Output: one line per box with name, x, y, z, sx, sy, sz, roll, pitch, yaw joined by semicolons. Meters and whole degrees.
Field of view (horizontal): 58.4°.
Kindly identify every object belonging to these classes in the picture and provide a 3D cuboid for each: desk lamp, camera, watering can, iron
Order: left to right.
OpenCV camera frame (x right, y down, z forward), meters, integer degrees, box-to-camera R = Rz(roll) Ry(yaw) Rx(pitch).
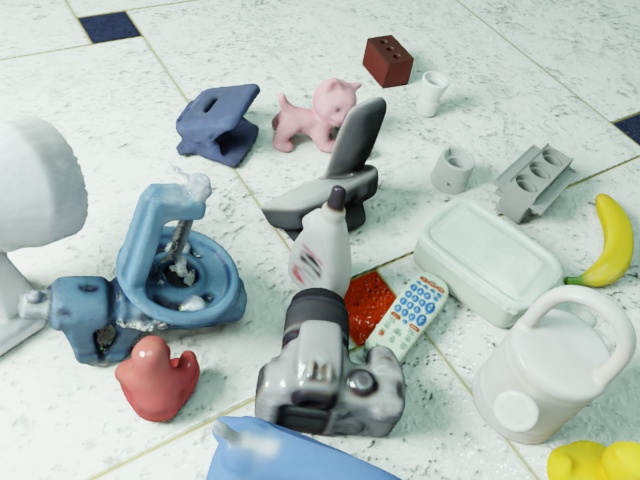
desk lamp;-0.316;0.009;0.526;0.117;0.213;0.204;36;53;18
camera;0.012;0.115;0.578;0.143;0.101;0.137;8;50;-5
iron;0.019;0.212;0.472;0.258;0.141;0.119;16;49;2
watering can;0.226;0.122;0.554;0.101;0.194;0.173;23;50;8

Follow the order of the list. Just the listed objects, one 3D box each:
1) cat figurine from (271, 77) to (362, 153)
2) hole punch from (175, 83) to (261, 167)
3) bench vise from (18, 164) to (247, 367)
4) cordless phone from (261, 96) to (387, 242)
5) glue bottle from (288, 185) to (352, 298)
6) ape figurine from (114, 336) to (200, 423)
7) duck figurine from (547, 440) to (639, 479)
cat figurine;-0.002;-0.188;0.816;0.128;0.118;0.067;-3;51;-13
hole punch;-0.141;-0.169;0.790;0.101;0.091;0.109;18;50;4
bench vise;-0.163;0.036;0.530;0.208;0.220;0.121;-27;60;-29
cordless phone;0.009;-0.088;0.691;0.148;0.185;0.094;-31;62;-31
glue bottle;0.006;0.002;0.623;0.078;0.173;0.037;40;55;21
ape figurine;-0.156;0.124;0.543;0.078;0.092;0.076;8;50;-4
duck figurine;0.281;0.223;0.552;0.104;0.086;0.077;12;49;-1
